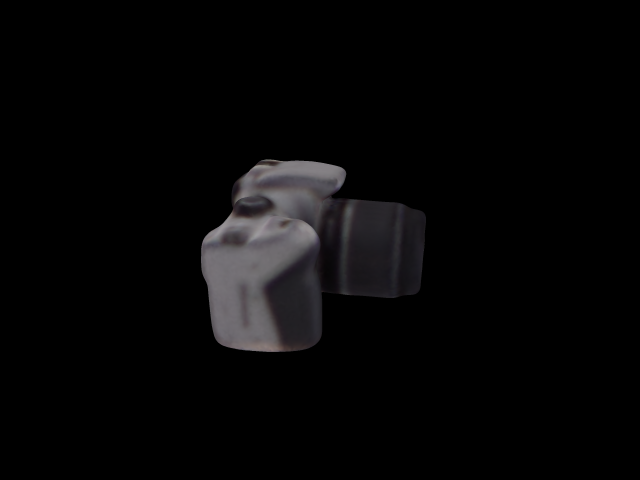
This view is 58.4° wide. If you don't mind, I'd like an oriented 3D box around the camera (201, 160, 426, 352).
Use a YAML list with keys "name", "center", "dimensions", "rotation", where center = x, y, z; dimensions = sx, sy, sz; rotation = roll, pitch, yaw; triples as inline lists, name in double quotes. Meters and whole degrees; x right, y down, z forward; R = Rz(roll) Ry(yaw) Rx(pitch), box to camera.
- name: "camera"
  center: [0.004, 0.001, 0.400]
  dimensions: [0.136, 0.101, 0.143]
  rotation: [4, 24, 10]
